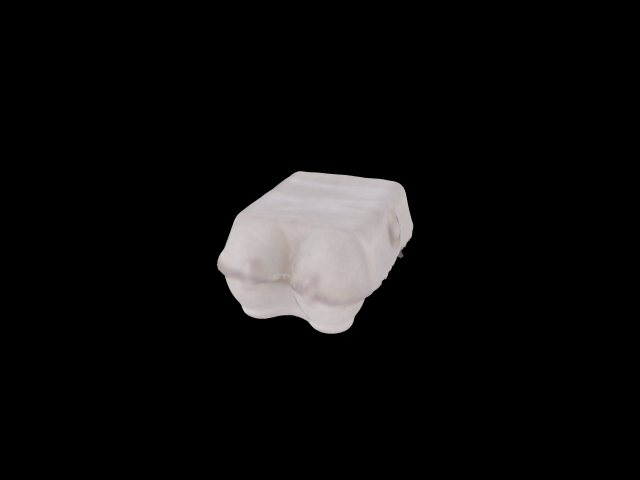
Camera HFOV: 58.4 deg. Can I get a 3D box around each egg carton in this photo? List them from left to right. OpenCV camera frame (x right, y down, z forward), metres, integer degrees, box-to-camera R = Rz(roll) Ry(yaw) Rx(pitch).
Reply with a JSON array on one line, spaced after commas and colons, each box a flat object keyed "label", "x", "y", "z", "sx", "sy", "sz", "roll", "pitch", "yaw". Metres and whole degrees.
[{"label": "egg carton", "x": 0.004, "y": 0.001, "z": 0.400, "sx": 0.107, "sy": 0.069, "sz": 0.150, "roll": 8, "pitch": 26, "yaw": 18}]
